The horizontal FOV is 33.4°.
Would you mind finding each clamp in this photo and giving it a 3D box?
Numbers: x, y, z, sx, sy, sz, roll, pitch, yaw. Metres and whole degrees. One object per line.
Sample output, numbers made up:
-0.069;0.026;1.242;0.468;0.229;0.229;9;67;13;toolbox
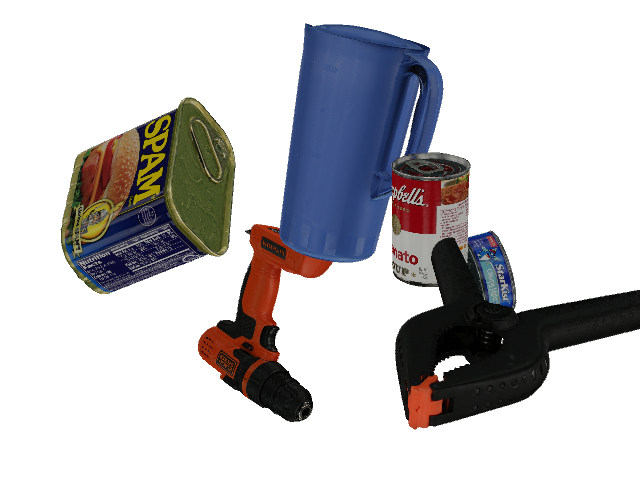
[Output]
0.102;0.055;0.684;0.165;0.036;0.209;19;31;35;clamp

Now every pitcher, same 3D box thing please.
0.035;-0.101;1.131;0.145;0.243;0.149;9;16;-4;pitcher

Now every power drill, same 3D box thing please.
-0.051;0.088;1.190;0.057;0.188;0.185;12;13;-47;power drill

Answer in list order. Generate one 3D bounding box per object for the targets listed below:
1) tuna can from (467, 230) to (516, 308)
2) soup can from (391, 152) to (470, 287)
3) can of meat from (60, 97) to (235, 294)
0.172;0.035;1.105;0.033;0.086;0.086;-15;1;-5;tuna can
0.096;-0.019;0.933;0.068;0.102;0.068;-2;22;0;soup can
-0.102;-0.025;0.634;0.084;0.102;0.057;-21;-46;22;can of meat
